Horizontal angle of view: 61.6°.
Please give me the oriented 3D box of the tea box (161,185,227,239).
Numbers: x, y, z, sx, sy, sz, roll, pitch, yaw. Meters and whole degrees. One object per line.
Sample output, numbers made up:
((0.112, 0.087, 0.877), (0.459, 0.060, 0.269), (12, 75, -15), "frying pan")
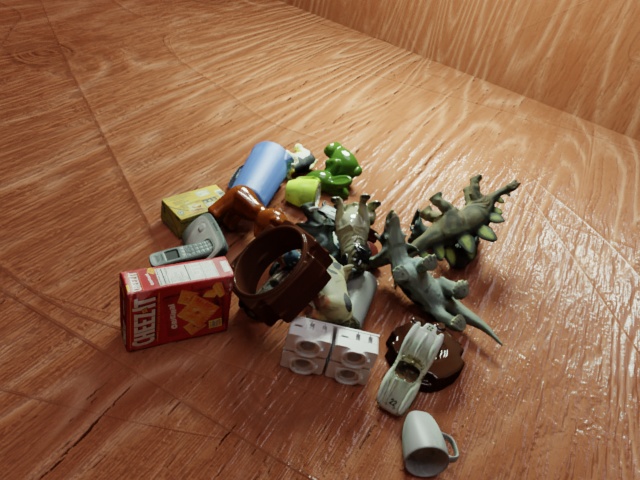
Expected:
((-0.323, -0.077, 1.423), (0.169, 0.068, 0.098), (-22, 51, -37), "tea box")

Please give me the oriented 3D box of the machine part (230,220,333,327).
((-0.089, 0.065, 1.142), (0.201, 0.087, 0.201), (-47, 40, -6), "machine part")

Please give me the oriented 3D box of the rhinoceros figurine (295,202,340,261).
((-0.003, -0.004, 1.360), (0.112, 0.073, 0.190), (-28, 86, -1), "rhinoceros figurine")

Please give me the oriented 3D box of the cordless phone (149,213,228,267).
((-0.327, 0.015, 1.298), (0.184, 0.088, 0.147), (-12, 45, -25), "cordless phone")

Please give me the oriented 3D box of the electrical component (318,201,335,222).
((0.044, -0.060, 1.545), (0.119, 0.047, 0.075), (24, 38, 11), "electrical component")

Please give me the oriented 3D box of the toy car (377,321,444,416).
((0.187, 0.263, 1.111), (0.074, 0.056, 0.201), (26, 76, 22), "toy car")

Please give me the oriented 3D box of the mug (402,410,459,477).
((0.206, 0.379, 1.022), (0.110, 0.080, 0.107), (5, 29, -6), "mug")

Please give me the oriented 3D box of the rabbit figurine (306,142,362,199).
((0.038, -0.198, 1.694), (0.170, 0.121, 0.159), (-35, 65, -24), "rabbit figurine")

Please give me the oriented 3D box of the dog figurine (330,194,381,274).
((0.092, -0.005, 1.351), (0.121, 0.190, 0.172), (-6, -10, 26), "dog figurine")

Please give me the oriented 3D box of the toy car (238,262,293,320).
((-0.109, 0.116, 1.269), (0.089, 0.053, 0.202), (24, 39, 16), "toy car")

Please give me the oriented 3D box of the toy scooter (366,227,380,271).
((0.121, 0.014, 1.457), (0.135, 0.075, 0.184), (16, 41, -41), "toy scooter")

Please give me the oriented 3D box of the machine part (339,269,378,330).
((0.081, 0.149, 1.272), (0.079, 0.079, 0.243), (21, 38, 7), "machine part")

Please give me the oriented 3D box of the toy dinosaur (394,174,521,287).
((0.368, -0.037, 1.472), (0.471, 0.105, 0.199), (-29, 68, -9), "toy dinosaur")

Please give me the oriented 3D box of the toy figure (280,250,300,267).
((-0.075, 0.035, 1.343), (0.064, 0.057, 0.155), (14, 12, -15), "toy figure")

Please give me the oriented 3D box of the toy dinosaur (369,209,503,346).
((0.263, 0.117, 1.323), (0.404, 0.131, 0.192), (48, -5, -6), "toy dinosaur")

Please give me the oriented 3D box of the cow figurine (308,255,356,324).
((0.027, 0.103, 1.193), (0.127, 0.085, 0.195), (23, 31, -28), "cow figurine")

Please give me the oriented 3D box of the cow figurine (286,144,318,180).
((-0.081, -0.239, 1.719), (0.098, 0.068, 0.167), (33, 41, 13), "cow figurine")

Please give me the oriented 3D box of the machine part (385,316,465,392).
((0.237, 0.254, 1.210), (0.179, 0.056, 0.179), (9, 39, -7), "machine part")

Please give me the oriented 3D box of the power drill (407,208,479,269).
((0.369, -0.018, 1.591), (0.207, 0.086, 0.232), (25, 40, 0), "power drill")

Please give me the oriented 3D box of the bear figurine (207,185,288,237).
((-0.168, -0.049, 1.366), (0.132, 0.120, 0.196), (-46, 65, 0), "bear figurine")
